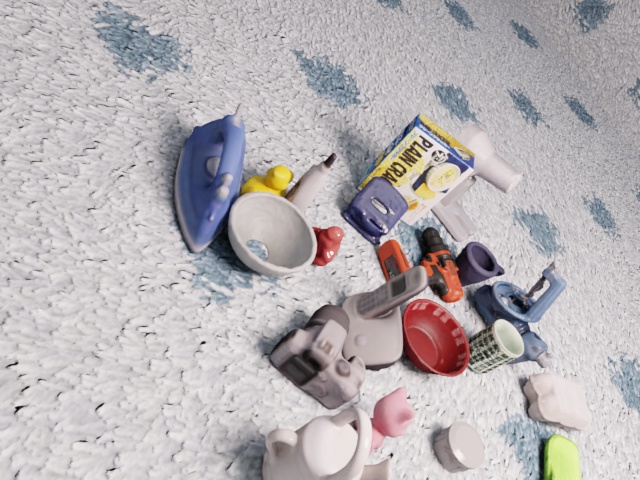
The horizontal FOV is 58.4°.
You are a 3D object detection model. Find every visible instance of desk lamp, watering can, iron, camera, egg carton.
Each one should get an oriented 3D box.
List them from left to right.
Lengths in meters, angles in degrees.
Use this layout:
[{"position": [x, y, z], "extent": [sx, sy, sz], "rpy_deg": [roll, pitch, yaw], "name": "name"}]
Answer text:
[{"position": [-0.172, -0.114, 0.978], "extent": [0.119, 0.141, 0.258], "rpy_deg": [20, 47, -25], "name": "iron"}, {"position": [0.017, 0.174, 0.928], "extent": [0.143, 0.100, 0.137], "rpy_deg": [40, 41, -5], "name": "camera"}, {"position": [0.016, 0.288, 0.765], "extent": [0.173, 0.193, 0.101], "rpy_deg": [10, 51, -33], "name": "watering can"}, {"position": [0.362, -0.140, 1.374], "extent": [0.118, 0.213, 0.203], "rpy_deg": [-24, 74, -47], "name": "desk lamp"}, {"position": [0.500, 0.342, 1.204], "extent": [0.151, 0.069, 0.107], "rpy_deg": [21, 46, -24], "name": "egg carton"}]

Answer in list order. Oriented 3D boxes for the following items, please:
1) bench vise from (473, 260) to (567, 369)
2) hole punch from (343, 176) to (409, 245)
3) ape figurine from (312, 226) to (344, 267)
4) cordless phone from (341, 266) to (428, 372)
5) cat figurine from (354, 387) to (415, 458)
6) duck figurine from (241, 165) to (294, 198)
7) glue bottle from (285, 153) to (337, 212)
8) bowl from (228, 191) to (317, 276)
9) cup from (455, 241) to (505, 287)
[{"position": [0.449, 0.152, 1.203], "extent": [0.122, 0.219, 0.207], "rpy_deg": [-22, 73, -46], "name": "bench vise"}, {"position": [0.120, -0.063, 1.209], "extent": [0.109, 0.091, 0.101], "rpy_deg": [42, 41, -3], "name": "hole punch"}, {"position": [0.010, 0.004, 1.066], "extent": [0.076, 0.092, 0.077], "rpy_deg": [6, 54, -36], "name": "ape figurine"}, {"position": [0.117, 0.132, 0.978], "extent": [0.094, 0.184, 0.147], "rpy_deg": [20, 47, -26], "name": "cordless phone"}, {"position": [0.095, 0.288, 0.885], "extent": [0.067, 0.117, 0.128], "rpy_deg": [52, 42, 8], "name": "cat figurine"}, {"position": [-0.092, -0.105, 1.077], "extent": [0.105, 0.086, 0.077], "rpy_deg": [-24, 74, -47], "name": "duck figurine"}, {"position": [-0.018, -0.106, 1.072], "extent": [0.037, 0.172, 0.078], "rpy_deg": [28, 44, -18], "name": "glue bottle"}, {"position": [-0.093, 0.001, 0.999], "extent": [0.168, 0.074, 0.167], "rpy_deg": [22, 46, -24], "name": "bowl"}, {"position": [0.343, 0.068, 1.280], "extent": [0.118, 0.094, 0.091], "rpy_deg": [24, 45, -22], "name": "cup"}]
